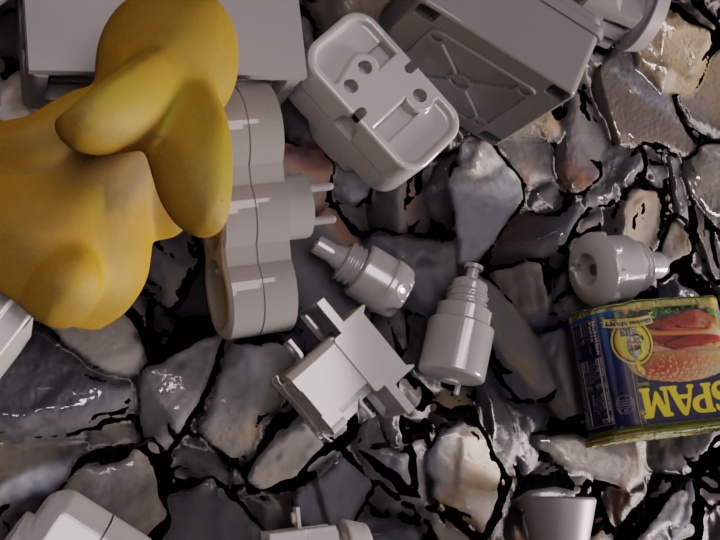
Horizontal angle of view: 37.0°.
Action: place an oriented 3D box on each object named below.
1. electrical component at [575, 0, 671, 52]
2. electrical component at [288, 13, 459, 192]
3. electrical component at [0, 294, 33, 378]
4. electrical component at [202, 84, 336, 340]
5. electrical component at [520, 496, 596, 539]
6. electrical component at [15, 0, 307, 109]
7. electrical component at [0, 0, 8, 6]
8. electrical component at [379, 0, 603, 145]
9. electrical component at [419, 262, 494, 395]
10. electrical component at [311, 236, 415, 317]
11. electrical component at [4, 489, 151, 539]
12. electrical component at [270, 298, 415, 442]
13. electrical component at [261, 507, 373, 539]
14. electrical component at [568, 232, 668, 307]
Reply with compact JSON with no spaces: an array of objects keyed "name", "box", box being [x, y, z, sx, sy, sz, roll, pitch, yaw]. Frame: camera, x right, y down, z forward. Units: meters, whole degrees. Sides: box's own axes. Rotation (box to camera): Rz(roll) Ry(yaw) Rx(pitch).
[{"name":"electrical component","box":[0.173,-0.182,0.729,0.057,0.058,0.078,18,72,-13]},{"name":"electrical component","box":[0.005,-0.097,0.644,0.095,0.059,0.053,47,67,-5]},{"name":"electrical component","box":[-0.213,0.052,0.517,0.057,0.078,0.113,35,68,-7]},{"name":"electrical component","box":[-0.048,-0.034,0.598,0.074,0.052,0.138,-8,99,-22]},{"name":"electrical component","box":[0.118,0.162,0.634,0.045,0.045,0.055,5,76,-20]},{"name":"electrical component","box":[-0.114,-0.140,0.607,0.150,0.062,0.089,-3,79,-21]},{"name":"electrical component","box":[-0.219,-0.155,0.571,0.043,0.077,0.079,18,111,-40]},{"name":"electrical component","box":[0.070,-0.136,0.651,0.109,0.109,0.056,29,72,-12]},{"name":"electrical component","box":[0.061,0.034,0.645,0.040,0.040,0.078,19,72,-16]},{"name":"electrical component","box":[0.000,0.000,0.633,0.061,0.035,0.035,31,69,-9]},{"name":"electrical component","box":[-0.155,0.158,0.527,0.059,0.054,0.095,36,68,-10]},{"name":"electrical component","box":[-0.012,0.059,0.611,0.064,0.042,0.081,-41,93,-20]},{"name":"electrical component","box":[-0.022,0.161,0.582,0.055,0.048,0.066,-4,79,-14]},{"name":"electrical component","box":[0.170,-0.002,0.693,0.062,0.048,0.048,-4,79,-28]}]
